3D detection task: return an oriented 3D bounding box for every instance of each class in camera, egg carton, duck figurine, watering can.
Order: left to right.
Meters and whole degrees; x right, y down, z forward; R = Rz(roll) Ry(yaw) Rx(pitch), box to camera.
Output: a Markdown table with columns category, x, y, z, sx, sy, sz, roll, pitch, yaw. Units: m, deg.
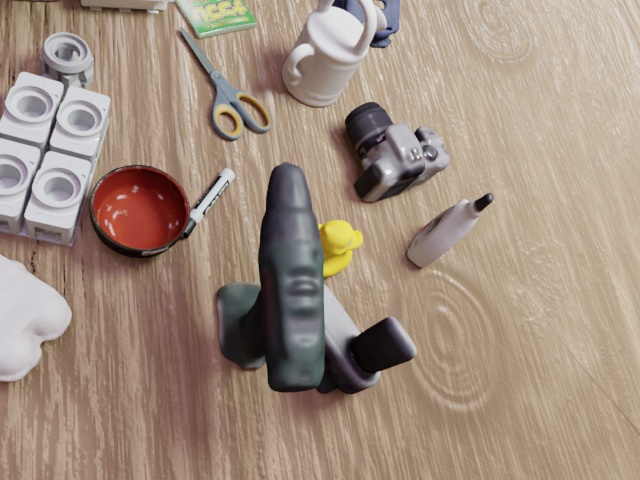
| category | x | y | z | sx | sy | sz | roll | pitch | yaw |
| --- | --- | --- | --- | --- | --- | --- | --- | --- | --- |
| egg carton | -0.338 | 0.069 | 0.581 | 0.150 | 0.069 | 0.107 | 34 | 58 | -7 |
| duck figurine | 0.007 | 0.003 | 0.759 | 0.105 | 0.086 | 0.077 | 3 | 66 | -23 |
| watering can | 0.025 | -0.297 | 0.841 | 0.101 | 0.193 | 0.173 | 34 | 58 | -6 |
| camera | 0.110 | -0.146 | 0.866 | 0.143 | 0.100 | 0.137 | -21 | 77 | -30 |

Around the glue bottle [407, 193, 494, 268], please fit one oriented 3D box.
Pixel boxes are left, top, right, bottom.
| category | x | y | z | sx | sy | sz | roll | pitch | yaw |
| --- | --- | --- | --- | --- | --- | --- | --- | --- | --- |
| glue bottle | 0.187 | -0.023 | 0.801 | 0.037 | 0.173 | 0.078 | 36 | 57 | -5 |

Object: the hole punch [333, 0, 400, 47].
| category | x | y | z | sx | sy | sz | roll | pitch | yaw |
| --- | --- | --- | --- | --- | --- | --- | --- | --- | --- |
| hole punch | 0.087 | -0.396 | 0.977 | 0.109 | 0.091 | 0.101 | -1 | 67 | -25 |

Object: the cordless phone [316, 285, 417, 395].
| category | x | y | z | sx | sy | sz | roll | pitch | yaw |
| --- | --- | --- | --- | --- | --- | --- | --- | --- | --- |
| cordless phone | 0.038 | 0.100 | 0.670 | 0.094 | 0.184 | 0.147 | -34 | 83 | -32 |

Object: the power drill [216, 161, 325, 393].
| category | x | y | z | sx | sy | sz | roll | pitch | yaw |
| --- | --- | --- | --- | --- | --- | --- | --- | --- | --- |
| power drill | -0.054 | 0.058 | 0.633 | 0.076 | 0.208 | 0.229 | 0 | 67 | -24 |
